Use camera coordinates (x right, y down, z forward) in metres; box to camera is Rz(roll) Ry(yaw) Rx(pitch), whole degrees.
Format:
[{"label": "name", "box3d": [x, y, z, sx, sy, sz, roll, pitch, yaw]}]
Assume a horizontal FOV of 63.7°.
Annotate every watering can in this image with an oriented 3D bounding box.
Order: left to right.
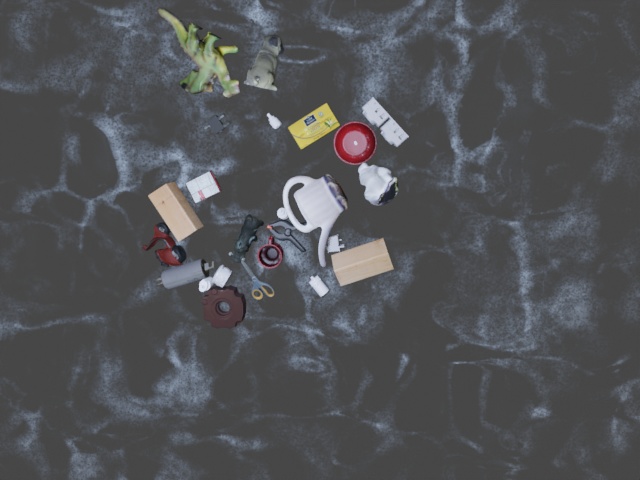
[{"label": "watering can", "box3d": [0.006, -0.095, 1.894, 0.223, 0.104, 0.350, -30, 82, 8]}]

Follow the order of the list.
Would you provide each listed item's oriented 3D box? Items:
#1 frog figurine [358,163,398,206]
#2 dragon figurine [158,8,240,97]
[{"label": "frog figurine", "box3d": [0.204, -0.207, 1.892, 0.161, 0.123, 0.135, 39, 112, 35]}, {"label": "dragon figurine", "box3d": [-0.450, -0.654, 1.883, 0.412, 0.123, 0.240, 29, 108, 9]}]
